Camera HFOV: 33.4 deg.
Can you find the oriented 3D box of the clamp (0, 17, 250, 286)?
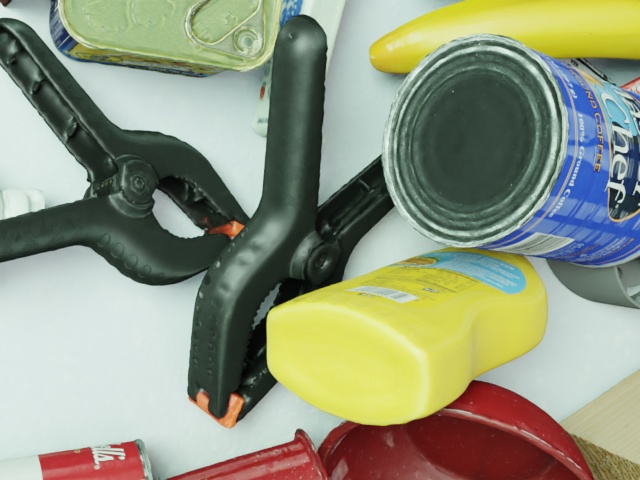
[{"bbox_3d":[-0.102,-0.034,0.521,0.171,0.039,0.120,14,75,-45],"label":"clamp"}]

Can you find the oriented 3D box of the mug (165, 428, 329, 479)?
[{"bbox_3d":[-0.035,0.162,0.560,0.081,0.093,0.117,-14,135,-13],"label":"mug"}]

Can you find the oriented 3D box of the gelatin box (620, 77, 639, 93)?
[{"bbox_3d":[0.224,-0.098,0.621,0.089,0.073,0.030,-23,88,-33],"label":"gelatin box"}]

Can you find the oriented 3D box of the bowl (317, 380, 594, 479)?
[{"bbox_3d":[0.080,0.126,0.579,0.162,0.162,0.055,43,43,-17],"label":"bowl"}]

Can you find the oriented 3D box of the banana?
[{"bbox_3d":[0.127,-0.109,0.576,0.197,0.070,0.037,-3,67,-20],"label":"banana"}]

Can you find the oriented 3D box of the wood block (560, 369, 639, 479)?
[{"bbox_3d":[0.262,0.108,0.651,0.206,0.091,0.090,-29,104,-16],"label":"wood block"}]

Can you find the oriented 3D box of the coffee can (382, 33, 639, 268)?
[{"bbox_3d":[0.114,-0.041,0.554,0.140,0.103,0.103,7,91,-49],"label":"coffee can"}]

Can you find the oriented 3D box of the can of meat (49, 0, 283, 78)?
[{"bbox_3d":[-0.079,-0.112,0.520,0.102,0.084,0.057,6,91,-20],"label":"can of meat"}]

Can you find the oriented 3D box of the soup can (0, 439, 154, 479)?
[{"bbox_3d":[-0.135,0.139,0.526,0.102,0.069,0.068,-5,95,-18],"label":"soup can"}]

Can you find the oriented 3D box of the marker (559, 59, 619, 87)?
[{"bbox_3d":[0.179,-0.083,0.647,0.121,0.020,0.020,33,83,-18],"label":"marker"}]

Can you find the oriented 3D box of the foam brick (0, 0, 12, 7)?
[{"bbox_3d":[-0.148,-0.148,0.497,0.051,0.078,0.053,42,80,-19],"label":"foam brick"}]

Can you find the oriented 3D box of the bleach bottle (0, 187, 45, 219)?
[{"bbox_3d":[-0.253,-0.015,0.479,0.250,0.068,0.102,-2,94,-22],"label":"bleach bottle"}]

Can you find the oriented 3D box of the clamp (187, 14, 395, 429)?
[{"bbox_3d":[-0.004,0.001,0.561,0.164,0.036,0.210,10,107,-53],"label":"clamp"}]

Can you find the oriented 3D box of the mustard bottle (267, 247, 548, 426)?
[{"bbox_3d":[0.065,0.039,0.562,0.191,0.096,0.058,-18,112,-51],"label":"mustard bottle"}]
